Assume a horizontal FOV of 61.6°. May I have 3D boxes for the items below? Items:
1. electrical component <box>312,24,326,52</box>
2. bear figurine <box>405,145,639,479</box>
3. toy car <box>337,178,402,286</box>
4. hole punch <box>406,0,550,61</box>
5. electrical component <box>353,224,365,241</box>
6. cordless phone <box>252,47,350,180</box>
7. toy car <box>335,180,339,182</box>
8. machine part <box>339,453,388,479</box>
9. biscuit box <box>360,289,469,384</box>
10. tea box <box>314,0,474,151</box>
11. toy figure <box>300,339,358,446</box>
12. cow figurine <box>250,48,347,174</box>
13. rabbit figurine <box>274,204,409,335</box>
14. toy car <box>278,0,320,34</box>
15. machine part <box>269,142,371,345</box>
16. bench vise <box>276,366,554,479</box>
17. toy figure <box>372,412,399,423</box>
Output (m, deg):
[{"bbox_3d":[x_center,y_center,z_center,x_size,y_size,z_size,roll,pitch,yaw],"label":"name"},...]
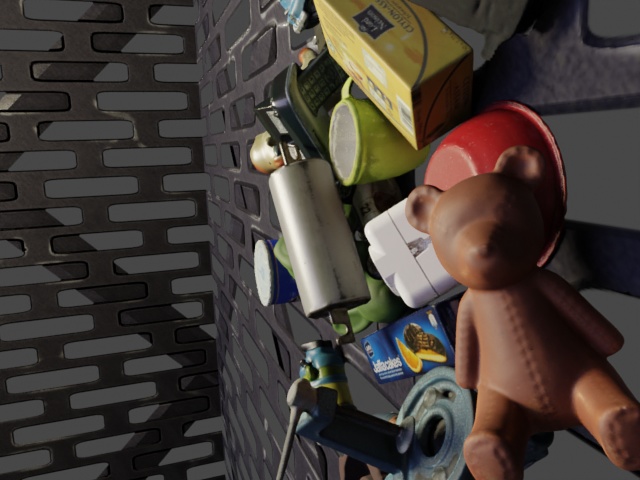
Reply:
[{"bbox_3d":[0.009,-0.322,0.839,0.094,0.021,0.063,136,126,-66],"label":"electrical component"},{"bbox_3d":[0.132,0.043,0.367,0.195,0.120,0.132,69,-159,-8],"label":"bear figurine"},{"bbox_3d":[0.077,-0.019,0.629,0.056,0.073,0.202,-47,45,31],"label":"toy car"},{"bbox_3d":[0.137,-0.226,0.409,0.116,0.092,0.142,39,137,24],"label":"hole punch"},{"bbox_3d":[0.039,-0.030,0.793,0.102,0.045,0.078,167,106,-71],"label":"electrical component"},{"bbox_3d":[0.019,-0.182,0.698,0.089,0.184,0.146,17,151,50],"label":"cordless phone"},{"bbox_3d":[0.005,-0.108,0.833,0.089,0.053,0.202,-56,20,-7],"label":"toy car"},{"bbox_3d":[0.082,0.363,0.753,0.179,0.056,0.179,176,90,-71],"label":"machine part"},{"bbox_3d":[0.110,0.108,0.576,0.063,0.059,0.202,67,159,12],"label":"biscuit box"},{"bbox_3d":[0.068,-0.180,0.513,0.170,0.068,0.098,56,178,26],"label":"tea box"},{"bbox_3d":[0.013,0.253,0.892,0.089,0.082,0.180,114,149,-60],"label":"toy figure"},{"bbox_3d":[-0.032,-0.180,0.802,0.195,0.085,0.127,-51,37,9],"label":"cow figurine"},{"bbox_3d":[0.039,0.057,0.693,0.170,0.121,0.158,34,147,31],"label":"rabbit figurine"},{"bbox_3d":[-0.018,-0.368,0.719,0.161,0.103,0.109,-62,13,8],"label":"toy car"},{"bbox_3d":[-0.001,-0.002,0.607,0.079,0.079,0.243,128,127,-64],"label":"machine part"},{"bbox_3d":[0.072,0.185,0.483,0.223,0.240,0.129,-49,23,48],"label":"bench vise"},{"bbox_3d":[0.108,0.256,0.637,0.155,0.058,0.064,51,163,55],"label":"toy figure"}]
